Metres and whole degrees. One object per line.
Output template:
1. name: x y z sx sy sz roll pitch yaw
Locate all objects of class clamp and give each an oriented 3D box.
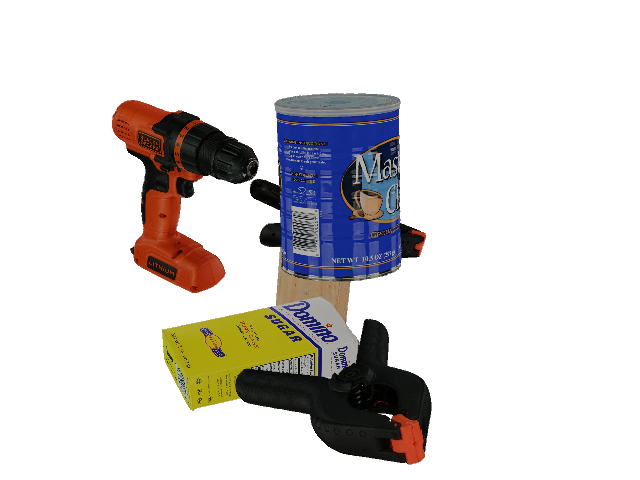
1. clamp: 0.018 -0.012 1.209 0.210 0.036 0.164 14 21 -6
2. clamp: 0.012 0.105 0.717 0.120 0.039 0.172 -23 19 -9

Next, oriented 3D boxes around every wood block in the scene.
1. wood block: -0.008 0.049 1.483 0.090 0.206 0.090 9 22 10

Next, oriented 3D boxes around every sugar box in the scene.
1. sugar box: -0.059 0.108 1.057 0.176 0.048 0.093 -14 32 -18

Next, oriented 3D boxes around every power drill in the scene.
1. power drill: -0.139 -0.042 1.115 0.185 0.188 0.057 25 36 32

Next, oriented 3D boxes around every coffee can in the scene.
1. coffee can: 0.016 -0.047 0.886 0.103 0.140 0.103 -2 14 0
